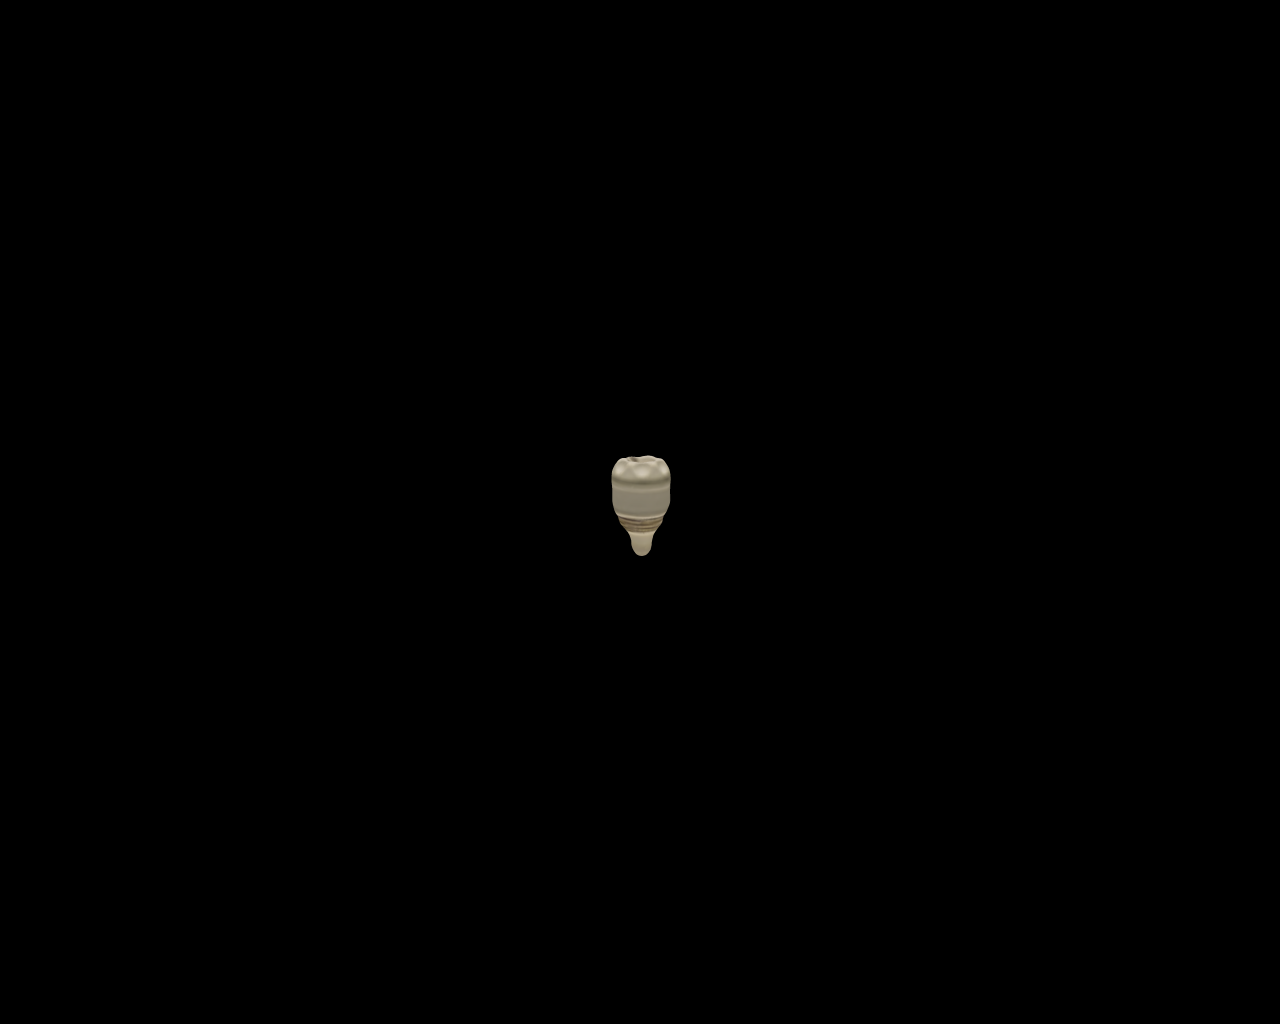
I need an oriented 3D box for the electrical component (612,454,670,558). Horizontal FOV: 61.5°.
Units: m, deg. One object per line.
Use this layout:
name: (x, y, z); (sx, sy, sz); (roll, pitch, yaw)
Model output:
electrical component: (0.001, -0.003, 0.650); (0.035, 0.061, 0.035); (0, 15, 0)
